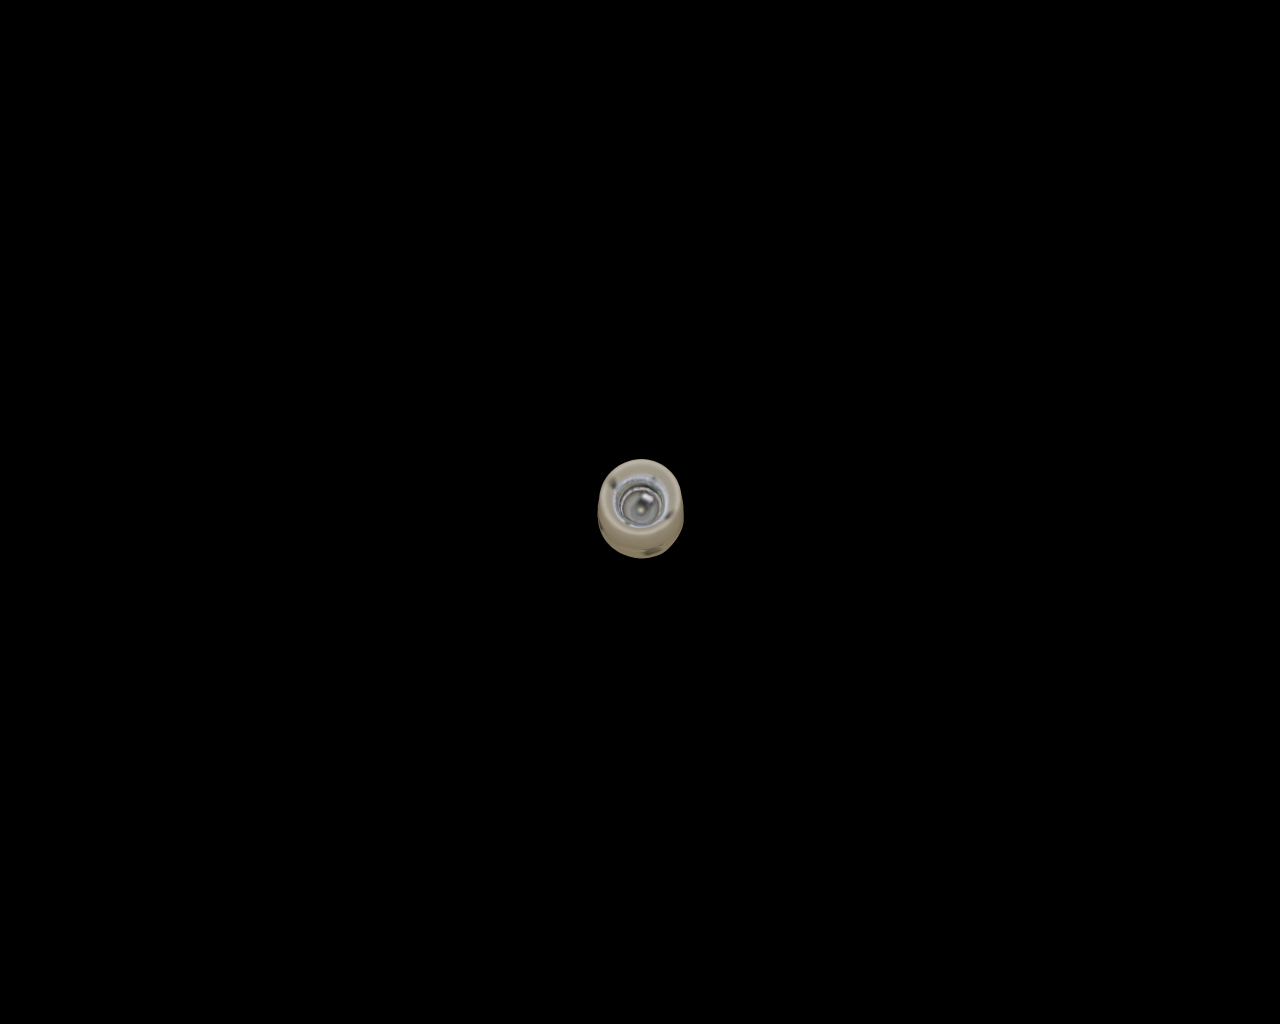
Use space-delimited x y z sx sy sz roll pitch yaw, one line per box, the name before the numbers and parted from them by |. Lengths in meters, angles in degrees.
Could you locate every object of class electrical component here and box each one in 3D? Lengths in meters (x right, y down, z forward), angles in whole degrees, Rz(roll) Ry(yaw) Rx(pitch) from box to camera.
electrical component | 0.001 -0.003 0.650 0.055 0.055 0.047 0 -16 0
